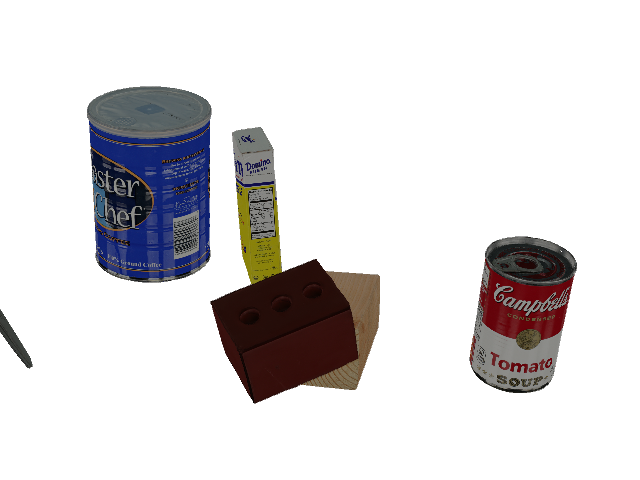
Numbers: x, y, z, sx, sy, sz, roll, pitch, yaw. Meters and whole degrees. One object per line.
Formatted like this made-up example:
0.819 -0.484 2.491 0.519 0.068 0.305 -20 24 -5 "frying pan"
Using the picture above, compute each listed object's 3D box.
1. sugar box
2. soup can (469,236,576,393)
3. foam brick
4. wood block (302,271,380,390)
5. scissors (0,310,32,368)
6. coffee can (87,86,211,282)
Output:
-0.080 -0.043 1.327 0.048 0.176 0.093 -10 24 -9 "sugar box"
0.154 0.057 0.820 0.068 0.102 0.068 3 29 -2 "soup can"
-0.022 0.058 0.685 0.078 0.051 0.053 -22 42 -14 "foam brick"
0.025 0.121 1.492 0.091 0.090 0.206 4 19 10 "wood block"
-0.342 0.030 1.072 0.016 0.201 0.096 -26 27 22 "scissors"
-0.145 -0.049 0.919 0.103 0.140 0.103 2 28 -1 "coffee can"
